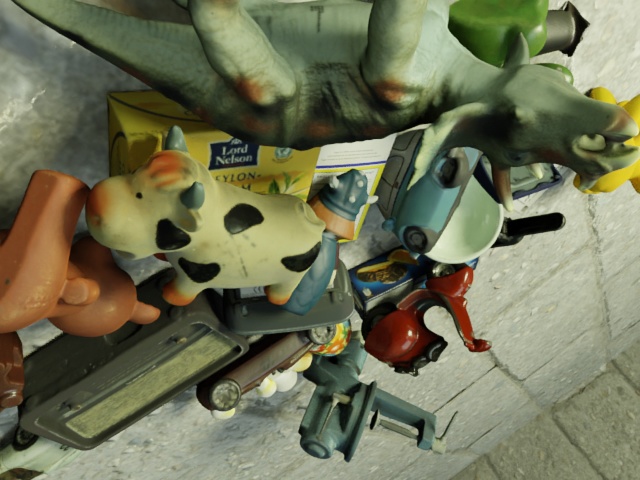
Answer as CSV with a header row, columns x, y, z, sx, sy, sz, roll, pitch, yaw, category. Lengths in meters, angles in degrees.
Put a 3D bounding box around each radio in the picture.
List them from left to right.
x,y,z,sx,sy,sz,roll,pitch,yaw,category
-0.208,0.134,0.601,0.230,0.073,0.131,-33,145,-4,radio

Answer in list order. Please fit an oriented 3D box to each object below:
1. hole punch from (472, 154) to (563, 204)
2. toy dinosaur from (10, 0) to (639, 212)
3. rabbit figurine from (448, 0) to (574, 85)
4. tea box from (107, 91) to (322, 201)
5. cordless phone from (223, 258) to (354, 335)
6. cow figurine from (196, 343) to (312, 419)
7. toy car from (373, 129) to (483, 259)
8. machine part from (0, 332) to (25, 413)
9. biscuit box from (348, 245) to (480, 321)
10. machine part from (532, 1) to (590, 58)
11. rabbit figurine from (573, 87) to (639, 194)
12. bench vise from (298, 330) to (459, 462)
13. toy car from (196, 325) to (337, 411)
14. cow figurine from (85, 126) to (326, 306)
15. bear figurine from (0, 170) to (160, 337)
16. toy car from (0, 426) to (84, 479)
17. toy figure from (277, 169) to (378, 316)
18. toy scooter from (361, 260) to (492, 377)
x,y,z,sx,sy,sz,roll,pitch,yaw,category
0.225,-0.111,0.627,0.142,0.116,0.092,-20,135,-23,hole punch
-0.007,-0.116,0.368,0.405,0.131,0.192,5,138,7,toy dinosaur
0.151,-0.172,0.493,0.121,0.159,0.170,-41,160,-7,rabbit figurine
-0.089,-0.072,0.464,0.169,0.068,0.098,-11,140,-28,tea box
-0.040,0.063,0.651,0.147,0.088,0.184,-6,173,-5,cordless phone
-0.093,0.171,0.748,0.167,0.068,0.098,-25,138,-15,cow figurine
0.109,-0.065,0.595,0.109,0.103,0.161,-51,160,-41,toy car
-0.371,0.136,0.490,0.179,0.056,0.179,-20,142,-17,machine part
0.136,0.043,0.782,0.203,0.063,0.059,-24,143,-16,biscuit box
0.223,-0.214,0.578,0.139,0.039,0.084,-20,134,-17,machine part
0.410,-0.123,0.733,0.173,0.122,0.162,-28,127,-44,rabbit figurine
0.078,0.247,0.816,0.224,0.241,0.128,-58,167,-56,bench vise
-0.061,0.145,0.671,0.202,0.053,0.089,-31,-173,-16,toy car
-0.079,-0.010,0.413,0.195,0.085,0.127,8,135,-41,cow figurine
-0.214,0.020,0.451,0.195,0.120,0.132,26,71,-78,bear figurine
-0.375,0.278,0.650,0.202,0.056,0.073,-34,145,-1,toy car
-0.002,-0.002,0.531,0.064,0.058,0.154,25,93,-57,toy figure
0.145,0.116,0.704,0.184,0.135,0.075,-43,144,12,toy scooter
